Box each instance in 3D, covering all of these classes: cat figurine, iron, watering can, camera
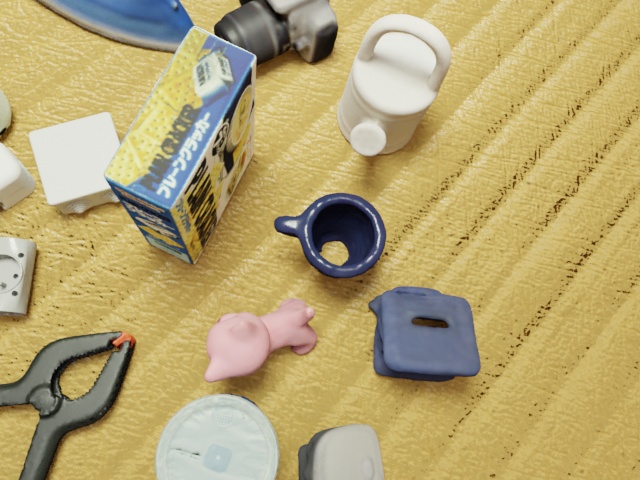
[{"bbox_3d":[-0.062,0.098,0.584,0.128,0.117,0.067,-21,79,-12],"label":"cat figurine"},{"bbox_3d":[-0.250,-0.322,0.655,0.258,0.141,0.119,30,74,1],"label":"iron"},{"bbox_3d":[0.082,-0.170,0.633,0.101,0.194,0.173,3,75,-6],"label":"watering can"},{"bbox_3d":[-0.064,-0.278,0.689,0.137,0.100,0.143,-32,82,-14],"label":"camera"}]

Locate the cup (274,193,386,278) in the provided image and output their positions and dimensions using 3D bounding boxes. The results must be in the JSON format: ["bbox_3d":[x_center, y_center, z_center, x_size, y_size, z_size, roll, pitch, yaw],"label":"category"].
[{"bbox_3d":[0.006,0.002,0.630,0.118,0.095,0.092,10,75,-5],"label":"cup"}]

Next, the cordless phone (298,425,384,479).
[{"bbox_3d":[0.033,0.250,0.523,0.094,0.185,0.147,-6,76,-9],"label":"cordless phone"}]

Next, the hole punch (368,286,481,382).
[{"bbox_3d":[0.112,0.100,0.621,0.109,0.091,0.101,6,75,-6],"label":"hole punch"}]
